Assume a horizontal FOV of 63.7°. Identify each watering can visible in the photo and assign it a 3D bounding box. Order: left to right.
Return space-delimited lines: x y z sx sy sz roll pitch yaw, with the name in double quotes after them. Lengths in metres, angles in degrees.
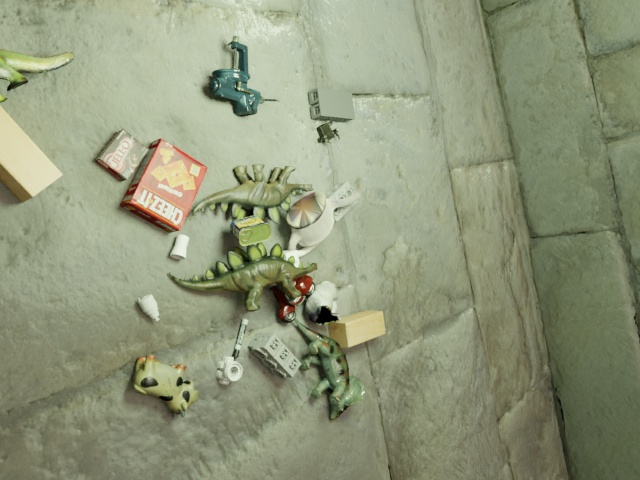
0.005 -0.088 1.757 0.351 0.105 0.220 -47 151 -14 "watering can"

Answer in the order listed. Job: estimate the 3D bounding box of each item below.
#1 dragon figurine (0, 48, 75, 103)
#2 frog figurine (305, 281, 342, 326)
-0.786 -0.409 1.137 0.240 0.121 0.418 51 51 -15 "dragon figurine"
0.005 0.212 1.793 0.136 0.121 0.163 25 31 -29 "frog figurine"
